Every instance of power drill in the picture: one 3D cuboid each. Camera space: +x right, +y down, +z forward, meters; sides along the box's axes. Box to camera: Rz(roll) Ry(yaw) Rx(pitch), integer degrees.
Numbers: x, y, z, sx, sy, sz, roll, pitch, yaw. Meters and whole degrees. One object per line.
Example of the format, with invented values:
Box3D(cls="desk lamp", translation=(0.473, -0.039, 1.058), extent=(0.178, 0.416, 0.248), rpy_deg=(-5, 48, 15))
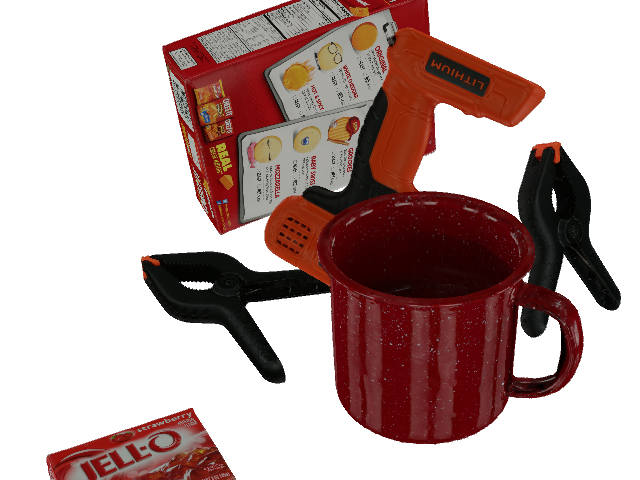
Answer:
Box3D(cls="power drill", translation=(0.073, -0.032, 0.710), extent=(0.184, 0.188, 0.057), rpy_deg=(28, 11, 12))

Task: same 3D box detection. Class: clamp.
Box3D(cls="clamp", translation=(0.208, 0.001, 0.954), extent=(0.120, 0.171, 0.039), rpy_deg=(-25, 9, -39))
Box3D(cls="clamp", translation=(-0.087, 0.060, 1.028), extent=(0.210, 0.036, 0.164), rpy_deg=(12, 38, 16))

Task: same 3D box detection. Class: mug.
Box3D(cls="mug", translation=(0.057, 0.037, 0.471), extent=(0.117, 0.081, 0.093), rpy_deg=(10, 33, 20))

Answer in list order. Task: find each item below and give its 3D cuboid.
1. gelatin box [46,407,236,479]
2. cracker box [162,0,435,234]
Box3D(cls="gelatin box", translation=(-0.098, 0.133, 0.586), extent=(0.089, 0.030, 0.073), rpy_deg=(-15, 28, -20))
Box3D(cls="cracker box", translation=(-0.014, -0.118, 0.904), extent=(0.213, 0.164, 0.072), rpy_deg=(-23, 45, -14))
